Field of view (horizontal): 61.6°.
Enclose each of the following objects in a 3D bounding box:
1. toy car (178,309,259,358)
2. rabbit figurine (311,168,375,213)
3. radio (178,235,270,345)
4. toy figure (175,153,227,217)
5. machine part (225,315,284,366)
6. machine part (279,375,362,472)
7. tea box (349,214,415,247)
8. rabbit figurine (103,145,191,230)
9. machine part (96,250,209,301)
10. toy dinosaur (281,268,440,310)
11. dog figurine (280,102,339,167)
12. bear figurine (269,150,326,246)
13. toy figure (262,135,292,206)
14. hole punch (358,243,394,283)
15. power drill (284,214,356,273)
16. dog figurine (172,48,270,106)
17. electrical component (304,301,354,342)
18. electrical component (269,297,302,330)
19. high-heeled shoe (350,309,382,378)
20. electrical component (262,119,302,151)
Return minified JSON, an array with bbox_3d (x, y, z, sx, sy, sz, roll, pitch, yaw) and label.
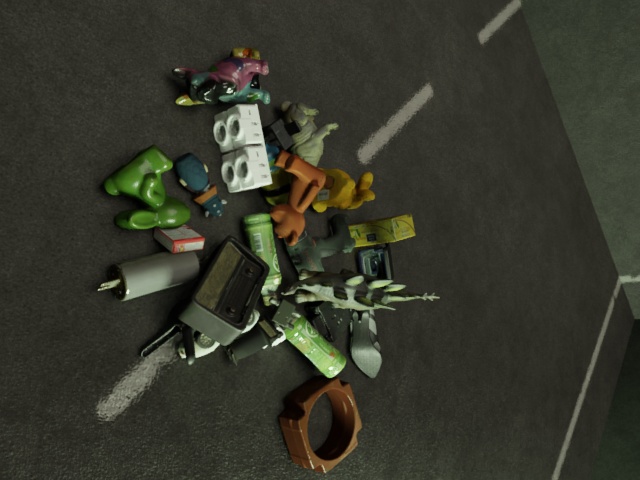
[{"bbox_3d":[-0.222,0.203,1.195,0.202,0.074,0.056,-24,97,-43],"label":"toy car"},{"bbox_3d":[0.074,-0.139,1.492,0.173,0.162,0.122,28,52,-57],"label":"rabbit figurine"},{"bbox_3d":[-0.200,0.106,1.160,0.131,0.073,0.230,38,36,-14],"label":"radio"},{"bbox_3d":[-0.267,-0.121,1.209,0.058,0.064,0.154,-92,156,-63],"label":"toy figure"},{"bbox_3d":[-0.159,0.233,1.260,0.139,0.039,0.084,-31,65,-35],"label":"machine part"},{"bbox_3d":[0.003,0.461,1.367,0.201,0.087,0.200,-24,101,-44],"label":"machine part"},{"bbox_3d":[0.175,-0.027,1.541,0.098,0.170,0.068,-14,92,-42],"label":"tea box"},{"bbox_3d":[-0.339,-0.085,1.090,0.159,0.121,0.170,-50,115,-29],"label":"rabbit figurine"},{"bbox_3d":[-0.338,0.067,1.102,0.243,0.079,0.079,-17,96,-45],"label":"machine part"},{"bbox_3d":[0.105,0.131,1.352,0.471,0.199,0.105,4,90,-41],"label":"toy dinosaur"},{"bbox_3d":[-0.062,-0.246,1.405,0.172,0.121,0.190,29,80,-4],"label":"dog figurine"},{"bbox_3d":[-0.074,-0.096,1.274,0.132,0.120,0.195,28,96,-27],"label":"bear figurine"},{"bbox_3d":[-0.123,-0.170,1.337,0.089,0.082,0.180,-35,119,-13],"label":"toy figure"},{"bbox_3d":[0.171,0.074,1.595,0.116,0.092,0.142,-8,87,-74],"label":"hole punch"},{"bbox_3d":[-0.003,-0.004,1.431,0.207,0.086,0.231,-30,106,-46],"label":"power drill"},{"bbox_3d":[-0.234,-0.373,1.244,0.219,0.192,0.108,-11,131,-21],"label":"dog figurine"},{"bbox_3d":[0.020,0.205,1.438,0.134,0.058,0.114,-37,108,-41],"label":"electrical component"},{"bbox_3d":[-0.091,0.175,1.287,0.094,0.021,0.063,35,79,-27],"label":"electrical component"},{"bbox_3d":[0.131,0.264,1.550,0.145,0.086,0.248,-78,159,-60],"label":"high-heeled shoe"},{"bbox_3d":[-0.101,-0.260,1.345,0.048,0.119,0.074,-48,119,-37],"label":"electrical component"}]
